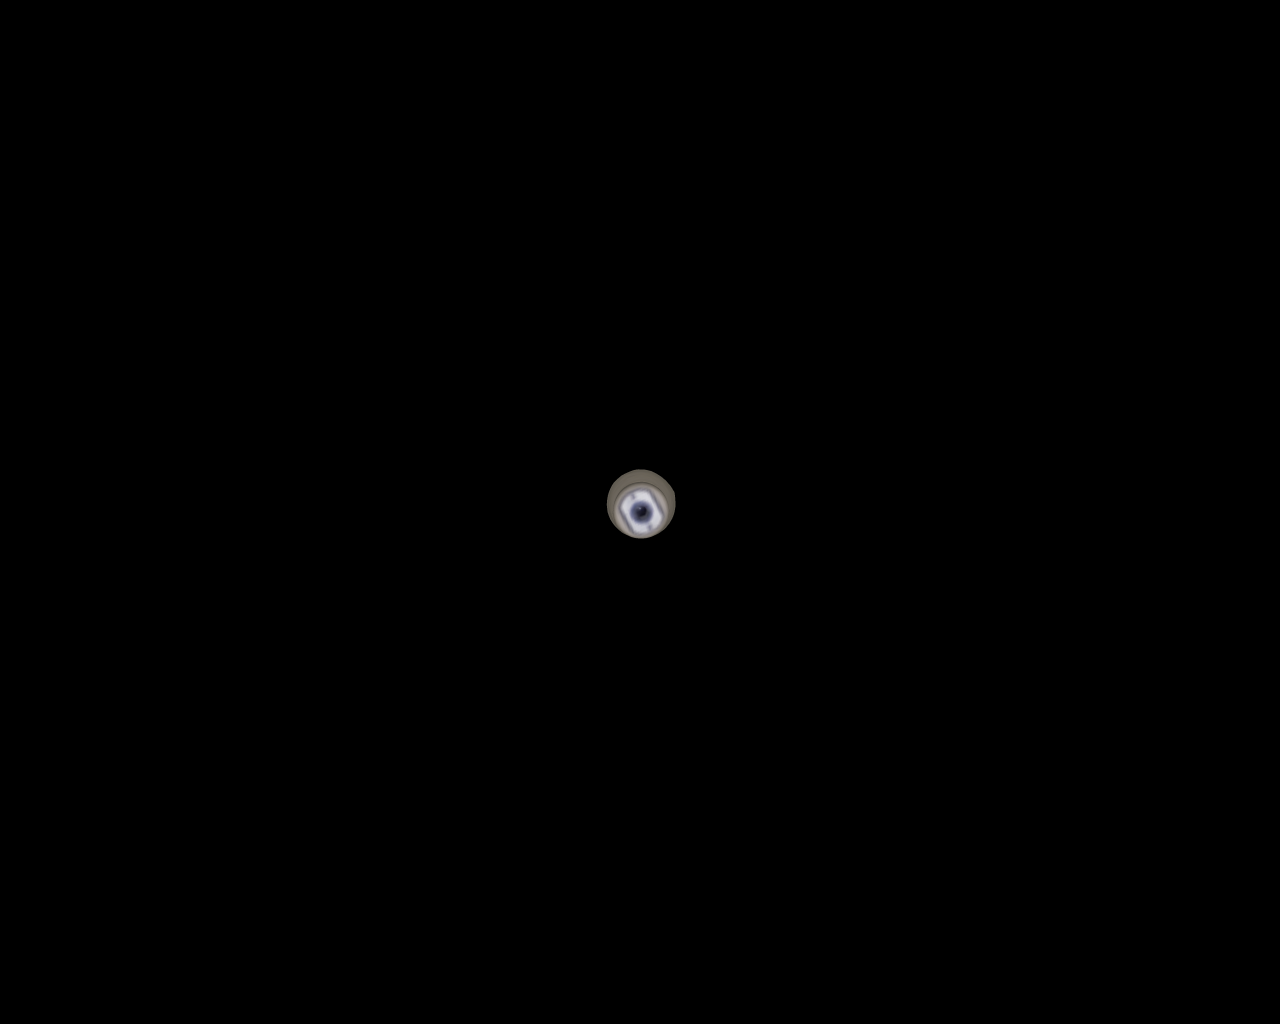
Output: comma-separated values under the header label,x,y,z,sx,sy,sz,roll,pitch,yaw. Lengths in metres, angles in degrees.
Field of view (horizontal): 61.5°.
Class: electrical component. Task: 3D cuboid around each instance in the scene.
label,x,y,z,sx,sy,sz,roll,pitch,yaw
electrical component,0.001,-0.003,0.650,0.044,0.044,0.065,0,4,0
